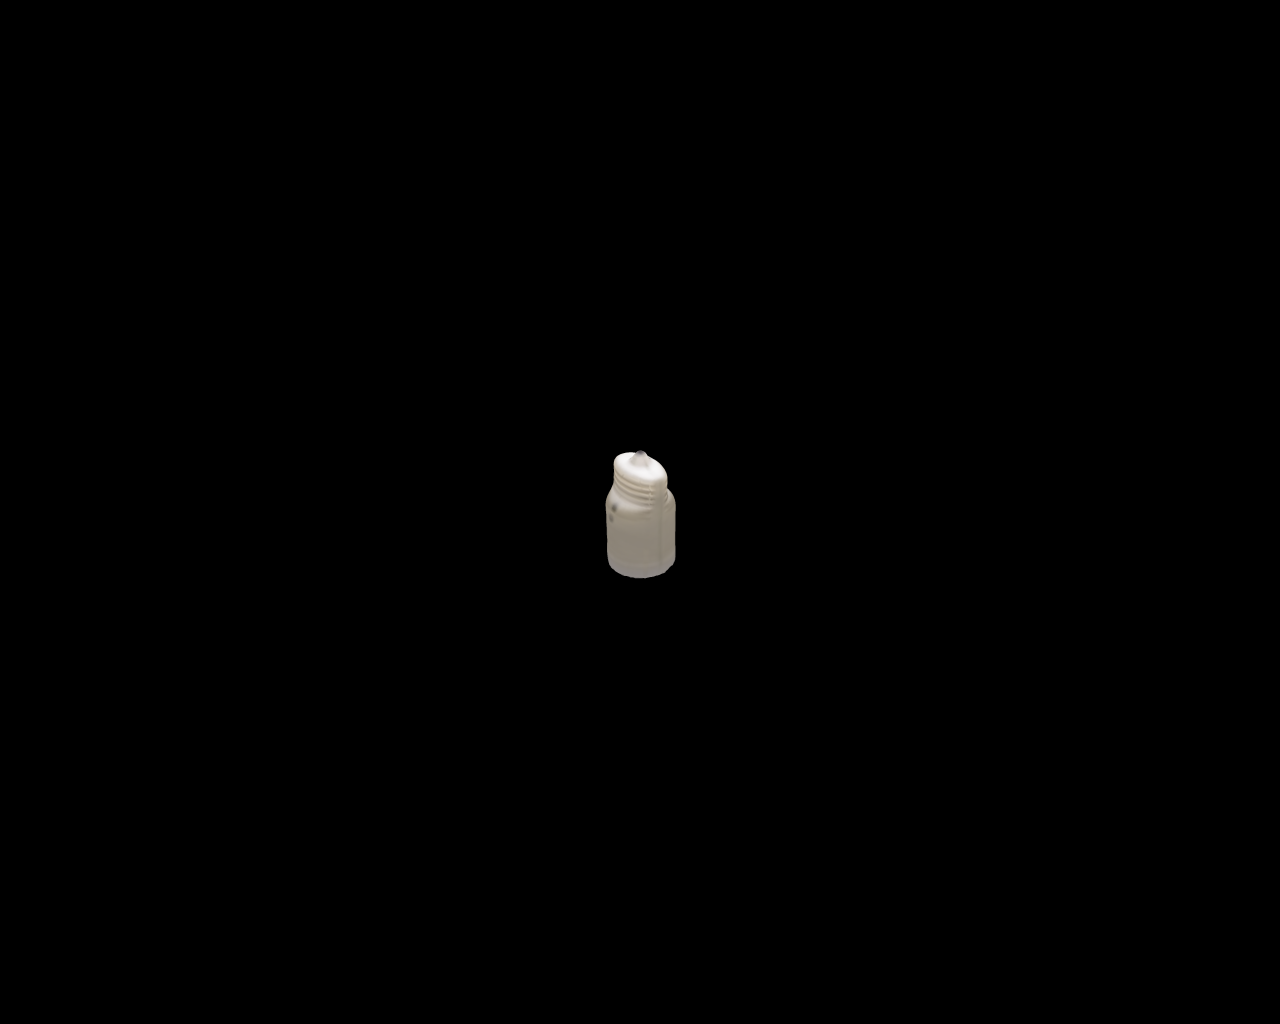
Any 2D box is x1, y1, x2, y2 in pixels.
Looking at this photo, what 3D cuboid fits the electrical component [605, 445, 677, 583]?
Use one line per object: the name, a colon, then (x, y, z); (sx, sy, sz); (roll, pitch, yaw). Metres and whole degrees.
electrical component: (0.001, -0.003, 0.650); (0.043, 0.080, 0.043); (0, 31, 0)
